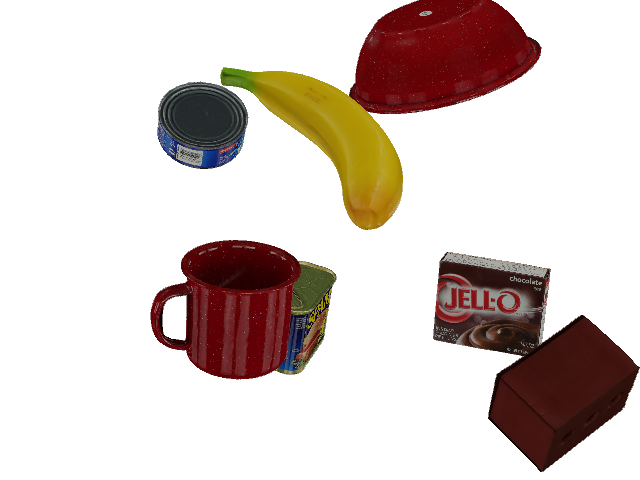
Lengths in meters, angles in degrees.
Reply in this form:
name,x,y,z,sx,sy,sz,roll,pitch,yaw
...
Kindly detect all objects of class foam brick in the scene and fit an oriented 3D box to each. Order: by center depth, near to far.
name,x,y,z,sx,sy,sz,roll,pitch,yaw
foam brick,0.152,0.096,0.673,0.078,0.053,0.051,-31,55,-23

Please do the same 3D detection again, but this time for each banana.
name,x,y,z,sx,sy,sz,roll,pitch,yaw
banana,0.007,-0.060,0.654,0.069,0.037,0.198,-15,36,-23

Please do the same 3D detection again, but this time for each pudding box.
name,x,y,z,sx,sy,sz,roll,pitch,yaw
pudding box,0.176,0.066,1.105,0.114,0.090,0.039,8,21,16

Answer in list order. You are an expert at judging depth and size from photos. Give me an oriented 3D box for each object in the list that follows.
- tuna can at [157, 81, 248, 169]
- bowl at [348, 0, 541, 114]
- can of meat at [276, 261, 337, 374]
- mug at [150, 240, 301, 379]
name,x,y,z,sx,sy,sz,roll,pitch,yaw
tuna can,-0.114,-0.111,1.029,0.086,0.086,0.034,0,-36,-12
bowl,0.094,-0.161,0.871,0.162,0.055,0.162,-15,25,7
can of meat,-0.026,0.084,1.153,0.057,0.084,0.102,17,29,15
mug,-0.075,0.057,0.833,0.117,0.081,0.093,-7,27,-25
